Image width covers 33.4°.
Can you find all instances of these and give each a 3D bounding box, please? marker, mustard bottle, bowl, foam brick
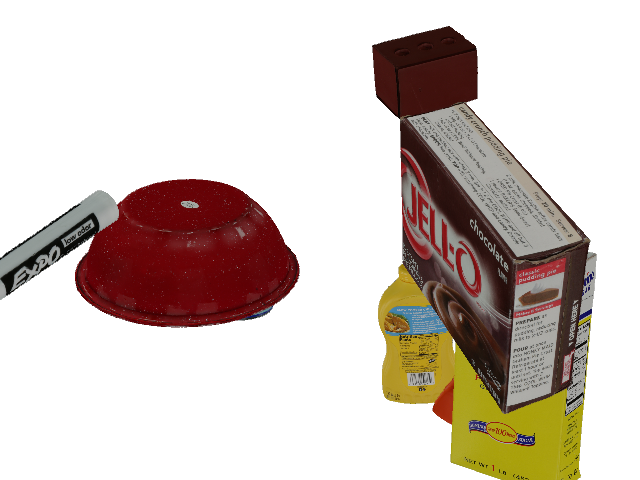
[{"bbox_3d":[-0.150,0.011,0.537,0.020,0.020,0.120,0,31,43],"label":"marker"},{"bbox_3d":[0.118,0.102,1.292,0.096,0.192,0.058,-3,21,6],"label":"mustard bottle"},{"bbox_3d":[-0.095,-0.001,0.761,0.162,0.055,0.162,1,26,-1],"label":"bowl"},{"bbox_3d":[0.091,-0.146,0.926,0.078,0.051,0.053,-17,36,-15],"label":"foam brick"}]

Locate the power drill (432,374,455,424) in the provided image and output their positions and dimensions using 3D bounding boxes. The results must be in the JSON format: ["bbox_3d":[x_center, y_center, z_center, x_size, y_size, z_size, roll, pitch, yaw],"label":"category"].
[{"bbox_3d":[0.153,0.080,0.983,0.057,0.188,0.184,24,32,27],"label":"power drill"}]

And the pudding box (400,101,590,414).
[{"bbox_3d":[0.073,0.005,0.476,0.039,0.090,0.114,-18,42,-14],"label":"pudding box"}]

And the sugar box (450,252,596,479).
[{"bbox_3d":[0.146,0.089,0.780,0.093,0.176,0.048,11,21,36],"label":"sugar box"}]

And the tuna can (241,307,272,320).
[{"bbox_3d":[-0.090,0.052,1.098,0.086,0.034,0.086,3,17,-1],"label":"tuna can"}]
